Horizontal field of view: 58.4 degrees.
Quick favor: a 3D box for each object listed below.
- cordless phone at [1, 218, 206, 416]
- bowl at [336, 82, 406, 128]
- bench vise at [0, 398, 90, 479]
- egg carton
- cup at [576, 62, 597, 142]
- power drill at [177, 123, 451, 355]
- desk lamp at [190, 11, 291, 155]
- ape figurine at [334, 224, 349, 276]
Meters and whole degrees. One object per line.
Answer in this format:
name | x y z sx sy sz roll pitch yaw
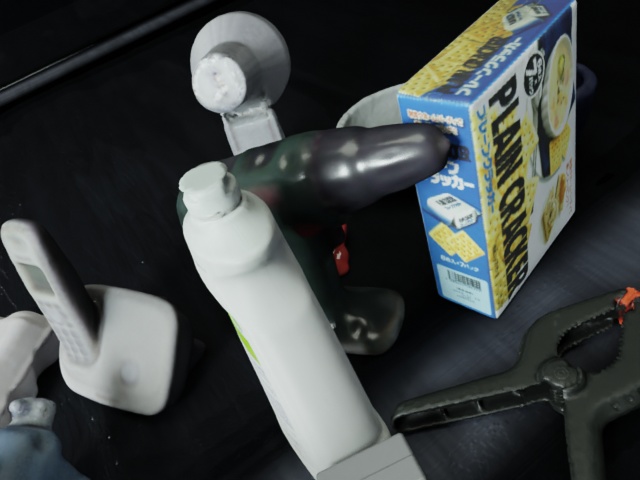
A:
cordless phone | -0.196 0.063 0.504 0.147 0.185 0.094 4 45 27
bowl | 0.106 -0.115 0.669 0.167 0.075 0.167 -12 40 10
bench vise | -0.249 0.184 0.358 0.121 0.220 0.207 -19 39 2
egg carton | -0.331 0.138 0.568 0.107 0.069 0.150 -8 41 15
cup | 0.236 -0.120 0.603 0.091 0.095 0.118 17 52 37
power drill | 0.004 0.002 0.470 0.229 0.209 0.076 0 43 23
desk lamp | -0.080 -0.139 0.667 0.118 0.214 0.203 -14 39 8
ape figurine | -0.006 -0.015 0.587 0.075 0.092 0.078 15 51 36
